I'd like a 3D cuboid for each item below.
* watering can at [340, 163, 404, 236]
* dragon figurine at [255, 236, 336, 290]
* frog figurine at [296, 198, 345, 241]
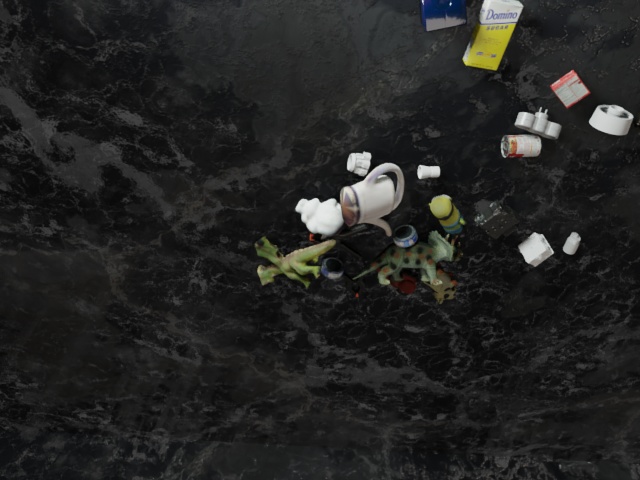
[{"bbox_3d":[0.173,-0.104,1.700,0.225,0.106,0.339,-18,139,-17],"label":"watering can"},{"bbox_3d":[-0.119,0.061,1.838,0.242,0.125,0.401,21,140,-11],"label":"dragon figurine"},{"bbox_3d":[0.005,-0.087,1.724,0.138,0.124,0.157,-47,114,-5],"label":"frog figurine"}]
